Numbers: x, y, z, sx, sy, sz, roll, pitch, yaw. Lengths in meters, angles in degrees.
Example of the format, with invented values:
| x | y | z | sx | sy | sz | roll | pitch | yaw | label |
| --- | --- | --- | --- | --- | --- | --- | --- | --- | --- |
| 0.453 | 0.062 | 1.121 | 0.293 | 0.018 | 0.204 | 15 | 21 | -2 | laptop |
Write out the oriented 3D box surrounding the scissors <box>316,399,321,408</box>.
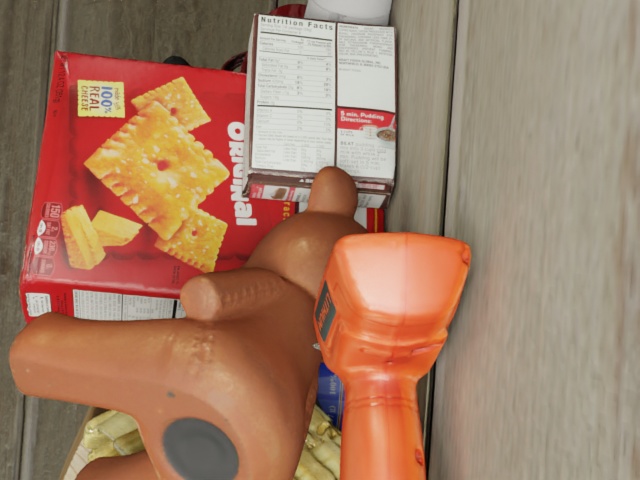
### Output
| x | y | z | sx | sy | sz | roll | pitch | yaw | label |
| --- | --- | --- | --- | --- | --- | --- | --- | --- | --- |
| -0.033 | 0.088 | 0.692 | 0.016 | 0.096 | 0.202 | 124 | 141 | -73 | scissors |

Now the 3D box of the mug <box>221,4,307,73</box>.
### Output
| x | y | z | sx | sy | sz | roll | pitch | yaw | label |
| --- | --- | --- | --- | --- | --- | --- | --- | --- | --- |
| -0.035 | -0.166 | 0.999 | 0.081 | 0.117 | 0.093 | -84 | -20 | -53 | mug |

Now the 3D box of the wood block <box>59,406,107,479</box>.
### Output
| x | y | z | sx | sy | sz | roll | pitch | yaw | label |
| --- | --- | --- | --- | --- | --- | --- | --- | --- | --- |
| -0.156 | 0.191 | 0.833 | 0.206 | 0.090 | 0.090 | 172 | 122 | -80 | wood block |

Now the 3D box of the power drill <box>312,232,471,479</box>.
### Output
| x | y | z | sx | sy | sz | roll | pitch | yaw | label |
| --- | --- | --- | --- | --- | --- | --- | --- | --- | --- |
| 0.027 | 0.096 | 0.386 | 0.184 | 0.057 | 0.187 | 106 | 167 | -67 | power drill |

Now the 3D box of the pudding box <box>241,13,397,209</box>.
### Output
| x | y | z | sx | sy | sz | roll | pitch | yaw | label |
| --- | --- | --- | --- | --- | --- | --- | --- | --- | --- |
| 0.000 | -0.078 | 0.642 | 0.039 | 0.090 | 0.113 | 107 | 165 | -65 | pudding box |

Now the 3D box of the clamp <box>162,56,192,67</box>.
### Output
| x | y | z | sx | sy | sz | roll | pitch | yaw | label |
| --- | --- | --- | --- | --- | --- | --- | --- | --- | --- |
| -0.033 | -0.044 | 0.775 | 0.036 | 0.164 | 0.210 | -41 | 53 | 34 | clamp |

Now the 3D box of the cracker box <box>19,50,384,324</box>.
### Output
| x | y | z | sx | sy | sz | roll | pitch | yaw | label |
| --- | --- | --- | --- | --- | --- | --- | --- | --- | --- |
| -0.069 | -0.025 | 0.668 | 0.072 | 0.213 | 0.164 | 109 | 164 | -61 | cracker box |

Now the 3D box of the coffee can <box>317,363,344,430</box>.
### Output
| x | y | z | sx | sy | sz | roll | pitch | yaw | label |
| --- | --- | --- | --- | --- | --- | --- | --- | --- | --- |
| -0.049 | 0.102 | 0.751 | 0.103 | 0.140 | 0.103 | -176 | 91 | -85 | coffee can |
